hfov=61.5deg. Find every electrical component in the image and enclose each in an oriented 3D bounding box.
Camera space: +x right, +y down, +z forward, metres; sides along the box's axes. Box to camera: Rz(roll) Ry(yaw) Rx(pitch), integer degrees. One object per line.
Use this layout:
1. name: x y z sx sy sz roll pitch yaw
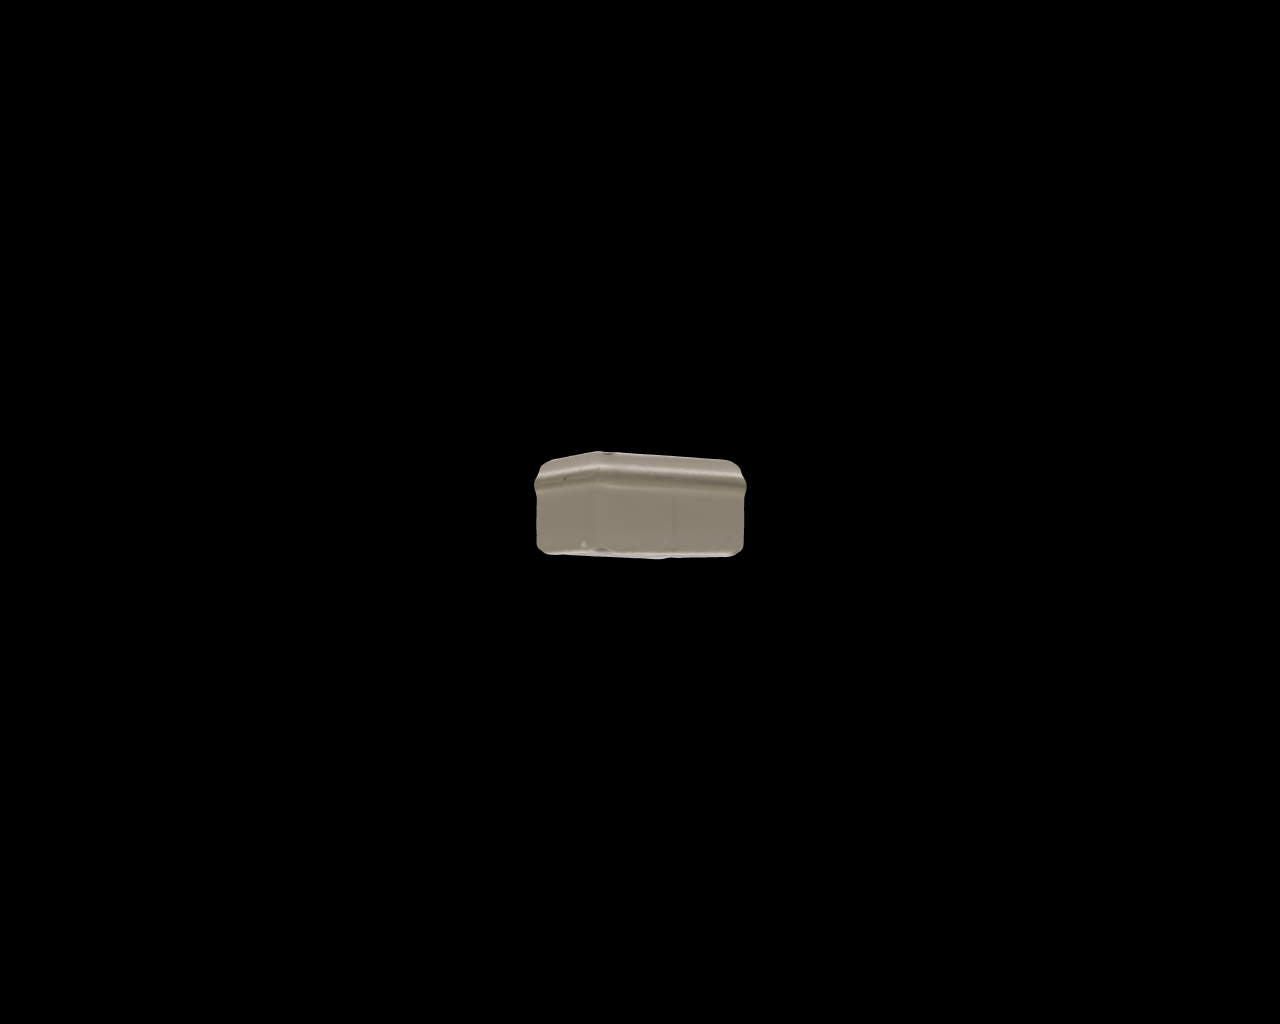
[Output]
1. electrical component: 0.001 -0.003 0.650 0.113 0.057 0.078 3 -5 -37
